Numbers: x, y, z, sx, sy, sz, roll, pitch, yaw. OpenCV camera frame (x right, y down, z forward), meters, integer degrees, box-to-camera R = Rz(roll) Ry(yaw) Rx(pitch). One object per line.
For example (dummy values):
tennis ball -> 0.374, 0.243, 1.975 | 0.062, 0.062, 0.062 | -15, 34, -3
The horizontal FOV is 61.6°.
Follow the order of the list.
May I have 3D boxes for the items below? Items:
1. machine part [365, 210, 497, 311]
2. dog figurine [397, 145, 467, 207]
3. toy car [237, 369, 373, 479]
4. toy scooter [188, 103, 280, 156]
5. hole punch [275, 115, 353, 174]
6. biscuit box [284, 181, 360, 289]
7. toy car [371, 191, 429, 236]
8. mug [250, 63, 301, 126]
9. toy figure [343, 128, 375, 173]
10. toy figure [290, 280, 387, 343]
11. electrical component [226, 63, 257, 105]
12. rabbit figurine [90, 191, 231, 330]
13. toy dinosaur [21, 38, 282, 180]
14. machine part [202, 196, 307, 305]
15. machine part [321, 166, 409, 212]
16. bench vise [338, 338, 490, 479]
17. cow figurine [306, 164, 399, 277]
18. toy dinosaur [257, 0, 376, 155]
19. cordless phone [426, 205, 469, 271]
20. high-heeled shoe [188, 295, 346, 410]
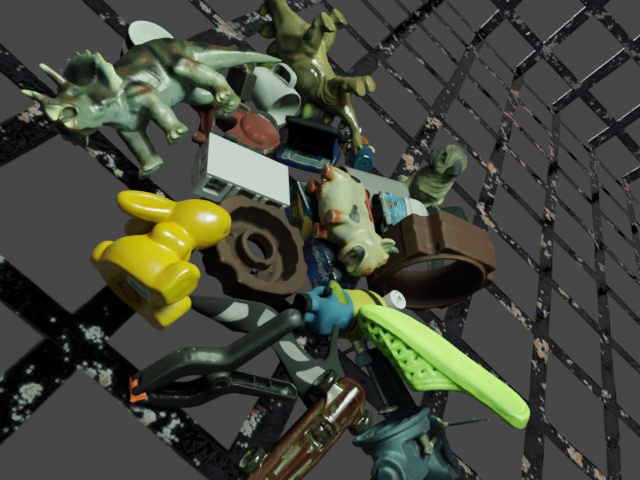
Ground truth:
machine part -> 0.195, 0.047, 0.965 | 0.201, 0.201, 0.087 | 22, 48, -30
dog figurine -> 0.267, -0.141, 1.196 | 0.121, 0.190, 0.172 | 48, 37, -1
toy car -> -0.015, 0.253, 0.676 | 0.202, 0.053, 0.089 | -40, 96, -29
toy scooter -> -0.158, -0.190, 0.933 | 0.184, 0.075, 0.135 | 29, 44, -18
hole punch -> -0.017, -0.176, 1.027 | 0.142, 0.092, 0.116 | 14, 6, 9
biscuit box -> -0.002, -0.003, 0.935 | 0.063, 0.059, 0.203 | 4, 56, -43
toy car -> 0.161, -0.031, 1.034 | 0.161, 0.103, 0.109 | 67, 13, -51
mug -> -0.096, -0.300, 1.061 | 0.081, 0.109, 0.107 | -17, 59, -45
toy figure -> 0.078, -0.192, 1.157 | 0.064, 0.057, 0.155 | -2, 33, -7
toy figure -> 0.036, 0.112, 0.861 | 0.180, 0.082, 0.089 | 13, 50, -33
electrical component -> -0.154, -0.298, 1.013 | 0.045, 0.102, 0.078 | -4, 37, -48
rabbit figurine -> -0.197, 0.007, 0.702 | 0.162, 0.121, 0.173 | 33, 57, 16
toy dinosaur -> -0.241, -0.234, 0.802 | 0.192, 0.131, 0.405 | 46, 51, -7
machine part -> -0.101, 0.017, 0.830 | 0.179, 0.056, 0.179 | 25, 45, -28
machine part -> 0.098, -0.097, 1.092 | 0.243, 0.079, 0.079 | 9, 53, -37
bench vise -> 0.119, 0.254, 0.795 | 0.223, 0.129, 0.240 | -10, 71, -50
cow figurine -> 0.053, -0.024, 0.893 | 0.127, 0.085, 0.195 | 12, 50, -29
toy dinosaur -> -0.035, -0.379, 1.095 | 0.105, 0.199, 0.471 | -19, 83, -58
cordless phone -> 0.264, 0.029, 1.151 | 0.146, 0.089, 0.184 | 39, 55, -60
high-heeled shoe -> -0.075, 0.165, 0.747 | 0.249, 0.086, 0.145 | 15, 80, -11
